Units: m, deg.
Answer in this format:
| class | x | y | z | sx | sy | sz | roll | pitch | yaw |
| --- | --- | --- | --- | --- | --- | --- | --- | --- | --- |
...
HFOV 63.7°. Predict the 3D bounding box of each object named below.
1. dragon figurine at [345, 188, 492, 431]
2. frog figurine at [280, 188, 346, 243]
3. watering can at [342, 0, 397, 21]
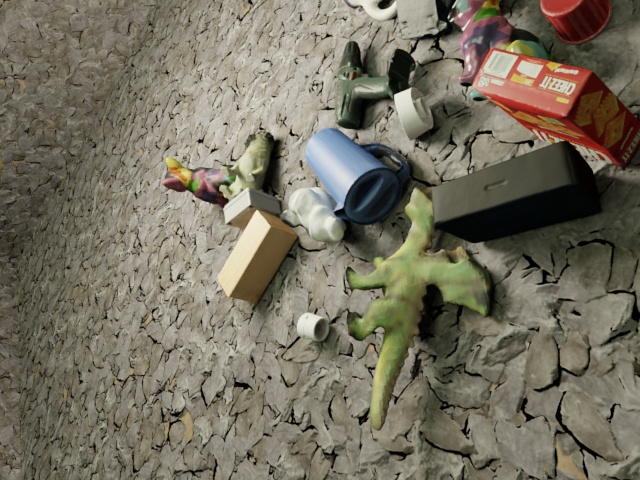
| class | x | y | z | sx | sy | sz | roll | pitch | yaw |
| --- | --- | --- | --- | --- | --- | --- | --- | --- | --- |
| dragon figurine | 0.177 | 0.105 | 0.900 | 0.241 | 0.418 | 0.121 | -19 | -28 | 32 |
| frog figurine | 0.003 | -0.056 | 1.113 | 0.124 | 0.136 | 0.159 | -48 | 17 | -18 |
| watering can | 0.140 | -0.706 | 1.251 | 0.104 | 0.346 | 0.225 | -4 | 8 | -43 |
